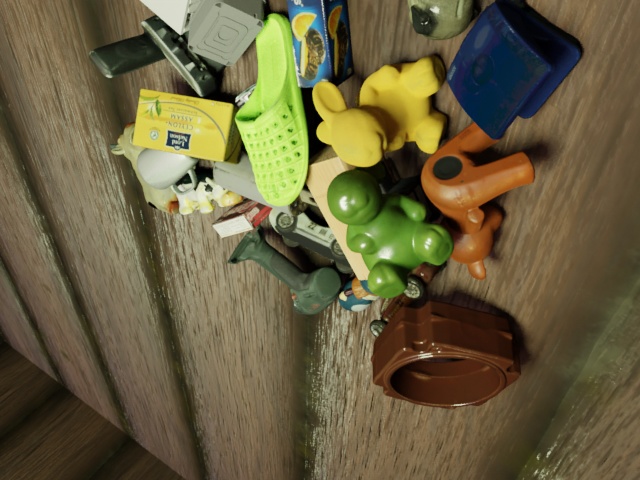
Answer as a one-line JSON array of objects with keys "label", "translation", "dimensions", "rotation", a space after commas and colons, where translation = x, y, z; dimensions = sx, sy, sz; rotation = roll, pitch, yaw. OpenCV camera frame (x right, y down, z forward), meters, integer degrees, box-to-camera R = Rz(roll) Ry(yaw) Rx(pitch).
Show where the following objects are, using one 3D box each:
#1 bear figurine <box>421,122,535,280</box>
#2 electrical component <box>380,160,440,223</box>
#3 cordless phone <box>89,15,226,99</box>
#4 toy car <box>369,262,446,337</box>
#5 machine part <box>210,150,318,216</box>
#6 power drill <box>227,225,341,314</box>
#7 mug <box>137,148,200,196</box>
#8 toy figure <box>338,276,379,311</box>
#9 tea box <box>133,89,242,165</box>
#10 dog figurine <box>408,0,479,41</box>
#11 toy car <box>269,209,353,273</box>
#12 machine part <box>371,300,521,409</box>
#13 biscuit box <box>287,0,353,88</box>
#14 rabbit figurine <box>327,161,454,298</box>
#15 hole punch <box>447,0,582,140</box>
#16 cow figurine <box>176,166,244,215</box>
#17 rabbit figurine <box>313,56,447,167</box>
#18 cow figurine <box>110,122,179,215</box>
[{"label": "bear figurine", "translation": [0.209, -0.044, 0.709], "dimensions": [0.132, 0.120, 0.195], "rotation": [-30, 137, 9]}, {"label": "electrical component", "translation": [0.121, -0.062, 0.785], "dimensions": [0.048, 0.075, 0.119], "rotation": [-8, 114, 44]}, {"label": "cordless phone", "translation": [-0.249, -0.271, 0.840], "dimensions": [0.146, 0.184, 0.089], "rotation": [51, 136, -6]}, {"label": "toy car", "translation": [0.138, 0.092, 0.888], "dimensions": [0.053, 0.089, 0.202], "rotation": [38, 141, 9]}, {"label": "machine part", "translation": [-0.100, -0.103, 0.937], "dimensions": [0.243, 0.079, 0.079], "rotation": [21, 135, 26]}, {"label": "power drill", "translation": [-0.070, 0.070, 1.013], "dimensions": [0.207, 0.086, 0.232], "rotation": [41, 156, -10]}, {"label": "mug", "translation": [-0.267, -0.139, 0.992], "dimensions": [0.107, 0.081, 0.109], "rotation": [-24, 102, 33]}, {"label": "toy figure", "translation": [0.080, 0.087, 0.945], "dimensions": [0.058, 0.064, 0.154], "rotation": [50, 153, 3]}, {"label": "tea box", "translation": [-0.217, -0.188, 0.899], "dimensions": [0.170, 0.068, 0.098], "rotation": [11, 96, 12]}, {"label": "dog figurine", "translation": [0.113, -0.286, 0.532], "dimensions": [0.121, 0.172, 0.190], "rotation": [27, 131, 37]}, {"label": "toy car", "translation": [-0.002, -0.003, 0.945], "dimensions": [0.202, 0.056, 0.073], "rotation": [25, 160, 22]}, {"label": "machine part", "translation": [0.197, 0.192, 0.858], "dimensions": [0.201, 0.087, 0.201], "rotation": [16, 140, -9]}, {"label": "biscuit box", "translation": [-0.003, -0.302, 0.696], "dimensions": [0.059, 0.063, 0.202], "rotation": [14, 131, 30]}, {"label": "rabbit figurine", "translation": [0.072, -0.038, 0.680], "dimensions": [0.121, 0.159, 0.170], "rotation": [-33, 133, 16]}, {"label": "hole punch", "translation": [0.203, -0.189, 0.597], "dimensions": [0.116, 0.092, 0.142], "rotation": [41, 144, 11]}, {"label": "cow figurine", "translation": [-0.217, -0.104, 1.047], "dimensions": [0.167, 0.068, 0.098], "rotation": [-3, 106, 41]}, {"label": "rabbit figurine", "translation": [0.065, -0.156, 0.676], "dimensions": [0.163, 0.173, 0.121], "rotation": [18, 137, 24]}, {"label": "cow figurine", "translation": [-0.350, -0.152, 1.110], "dimensions": [0.127, 0.085, 0.194], "rotation": [8, 129, 29]}]
